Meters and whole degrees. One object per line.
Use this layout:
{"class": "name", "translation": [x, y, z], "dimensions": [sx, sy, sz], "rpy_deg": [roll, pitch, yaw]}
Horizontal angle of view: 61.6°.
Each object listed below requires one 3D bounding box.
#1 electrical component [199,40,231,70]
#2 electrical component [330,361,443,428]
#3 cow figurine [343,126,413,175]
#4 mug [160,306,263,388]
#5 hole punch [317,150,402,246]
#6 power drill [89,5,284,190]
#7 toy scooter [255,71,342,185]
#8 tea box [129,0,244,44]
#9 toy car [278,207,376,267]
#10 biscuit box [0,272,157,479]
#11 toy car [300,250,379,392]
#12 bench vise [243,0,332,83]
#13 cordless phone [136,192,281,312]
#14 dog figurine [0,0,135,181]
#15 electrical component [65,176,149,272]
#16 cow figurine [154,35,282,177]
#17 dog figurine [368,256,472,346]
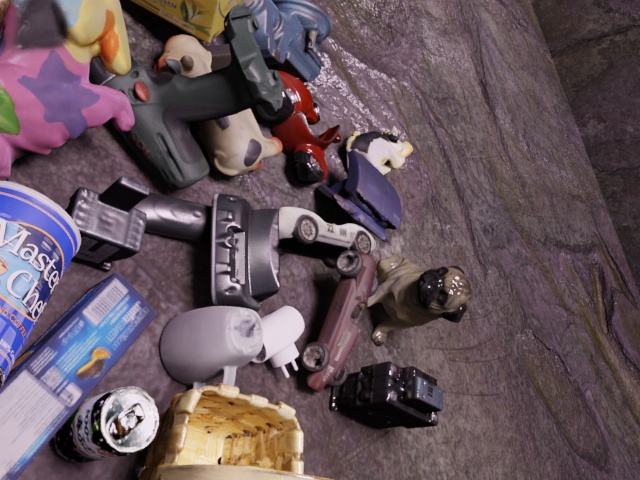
{"class": "electrical component", "translation": [-0.127, -0.250, 0.748], "dimensions": [0.078, 0.102, 0.045], "rpy_deg": [61, 35, -49]}
{"class": "electrical component", "translation": [0.099, 0.216, 0.740], "dimensions": [0.114, 0.134, 0.058], "rpy_deg": [31, 52, -32]}
{"class": "cow figurine", "translation": [0.104, -0.163, 0.978], "dimensions": [0.098, 0.068, 0.167], "rpy_deg": [56, 40, -3]}
{"class": "mug", "translation": [-0.112, 0.119, 0.577], "dimensions": [0.080, 0.107, 0.109], "rpy_deg": [20, 56, -39]}
{"class": "hole punch", "translation": [0.073, -0.068, 0.839], "dimensions": [0.142, 0.092, 0.116], "rpy_deg": [40, 5, -32]}
{"class": "power drill", "translation": [-0.159, -0.179, 0.593], "dimensions": [0.086, 0.207, 0.231], "rpy_deg": [-70, 138, -65]}
{"class": "toy scooter", "translation": [-0.022, -0.183, 0.841], "dimensions": [0.135, 0.075, 0.183], "rpy_deg": [-36, 103, -49]}
{"class": "tea box", "translation": [-0.188, -0.336, 0.687], "dimensions": [0.170, 0.068, 0.098], "rpy_deg": [26, 48, -3]}
{"class": "toy car", "translation": [-0.002, -0.002, 0.778], "dimensions": [0.201, 0.073, 0.056], "rpy_deg": [13, 64, -44]}
{"class": "biscuit box", "translation": [-0.236, 0.118, 0.478], "dimensions": [0.059, 0.063, 0.203], "rpy_deg": [51, 42, -17]}
{"class": "toy car", "translation": [0.034, 0.110, 0.736], "dimensions": [0.202, 0.053, 0.089], "rpy_deg": [-69, 152, -23]}
{"class": "bench vise", "translation": [-0.058, -0.368, 0.839], "dimensions": [0.223, 0.129, 0.240], "rpy_deg": [23, 73, -48]}
{"class": "cordless phone", "translation": [-0.144, 0.010, 0.632], "dimensions": [0.184, 0.089, 0.146], "rpy_deg": [12, 64, -32]}
{"class": "dog figurine", "translation": [-0.286, -0.139, 0.483], "dimensions": [0.219, 0.109, 0.191], "rpy_deg": [-32, 134, -49]}
{"class": "electrical component", "translation": [-0.210, -0.015, 0.525], "dimensions": [0.074, 0.119, 0.048], "rpy_deg": [27, 54, -40]}
{"class": "cow figurine", "translation": [-0.145, -0.173, 0.701], "dimensions": [0.194, 0.085, 0.127], "rpy_deg": [62, 34, -7]}
{"class": "dog figurine", "translation": [0.159, 0.068, 0.831], "dimensions": [0.121, 0.191, 0.172], "rpy_deg": [45, 43, -24]}
